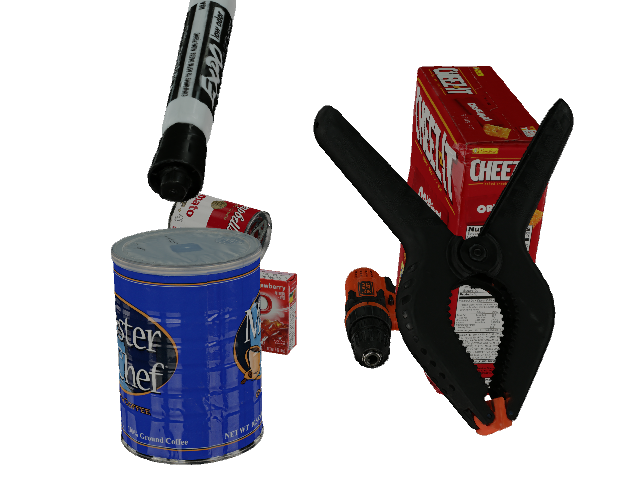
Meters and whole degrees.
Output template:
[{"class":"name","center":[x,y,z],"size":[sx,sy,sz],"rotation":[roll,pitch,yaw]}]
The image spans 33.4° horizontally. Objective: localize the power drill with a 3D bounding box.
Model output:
[{"class":"power drill","center":[0.120,0.084,1.213],"size":[0.187,0.057,0.184],"rotation":[-1,27,-1]}]

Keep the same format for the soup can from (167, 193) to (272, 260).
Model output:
[{"class":"soup can","center":[-0.116,-0.014,1.236],"size":[0.102,0.068,0.068],"rotation":[16,6,22]}]

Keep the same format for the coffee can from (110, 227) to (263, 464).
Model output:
[{"class":"coffee can","center":[-0.092,0.070,0.747],"size":[0.103,0.140,0.103],"rotation":[0,15,0]}]

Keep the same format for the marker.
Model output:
[{"class":"marker","center":[-0.046,-0.057,0.395],"size":[0.020,0.020,0.121],"rotation":[0,43,3]}]

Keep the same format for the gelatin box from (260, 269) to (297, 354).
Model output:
[{"class":"gelatin box","center":[-0.067,0.064,1.003],"size":[0.089,0.073,0.030],"rotation":[7,18,17]}]

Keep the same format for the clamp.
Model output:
[{"class":"clamp","center":[0.077,0.007,0.630],"size":[0.164,0.210,0.036],"rotation":[3,-18,-8]}]

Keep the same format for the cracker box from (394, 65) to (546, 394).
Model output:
[{"class":"cracker box","center":[0.112,-0.010,0.840],"size":[0.072,0.214,0.164],"rotation":[-2,28,-8]}]
